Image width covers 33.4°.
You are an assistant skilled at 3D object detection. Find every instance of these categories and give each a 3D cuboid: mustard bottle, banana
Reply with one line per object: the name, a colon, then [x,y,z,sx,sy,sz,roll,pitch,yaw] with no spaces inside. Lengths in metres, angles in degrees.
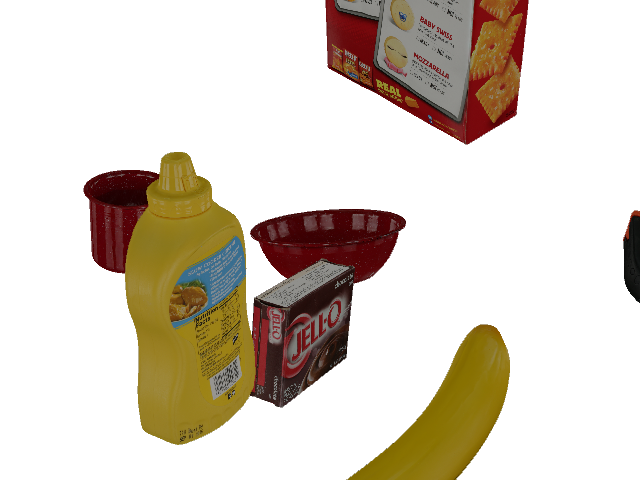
mustard bottle: [-0.086,0.033,0.703,0.058,0.192,0.096,16,33,30]
banana: [0.054,0.108,0.586,0.197,0.037,0.070,-36,37,-30]

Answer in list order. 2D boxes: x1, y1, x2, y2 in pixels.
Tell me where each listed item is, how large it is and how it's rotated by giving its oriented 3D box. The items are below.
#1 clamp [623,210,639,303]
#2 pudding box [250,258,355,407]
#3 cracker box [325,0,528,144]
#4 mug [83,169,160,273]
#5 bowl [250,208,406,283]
clamp: [0.266,0.042,0.705,0.120,0.039,0.171,-2,45,-19]
pudding box: [-0.015,0.074,0.893,0.039,0.090,0.113,16,25,24]
cracker box: [0.080,-0.205,0.821,0.072,0.214,0.164,-31,48,-30]
mug: [-0.199,-0.024,1.118,0.093,0.081,0.117,-1,28,-9]
bowl: [0.010,0.010,1.104,0.162,0.055,0.162,-4,13,1]
